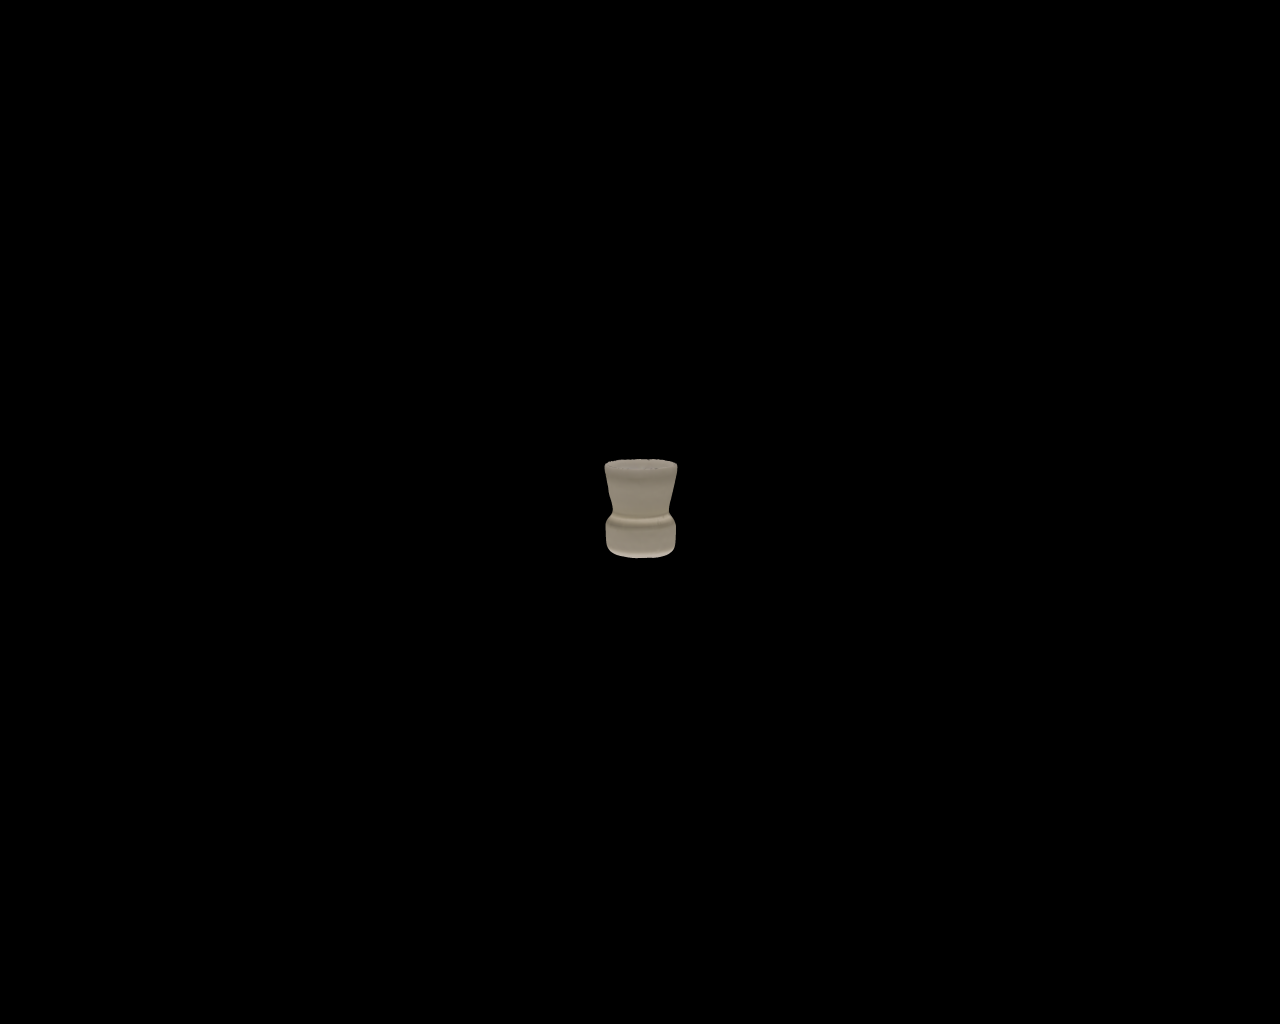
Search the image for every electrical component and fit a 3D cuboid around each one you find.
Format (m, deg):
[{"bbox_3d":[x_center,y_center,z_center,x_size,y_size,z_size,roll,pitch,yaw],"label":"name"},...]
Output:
[{"bbox_3d":[0.001,-0.003,0.650,0.045,0.055,0.045,0,11,0],"label":"electrical component"}]
